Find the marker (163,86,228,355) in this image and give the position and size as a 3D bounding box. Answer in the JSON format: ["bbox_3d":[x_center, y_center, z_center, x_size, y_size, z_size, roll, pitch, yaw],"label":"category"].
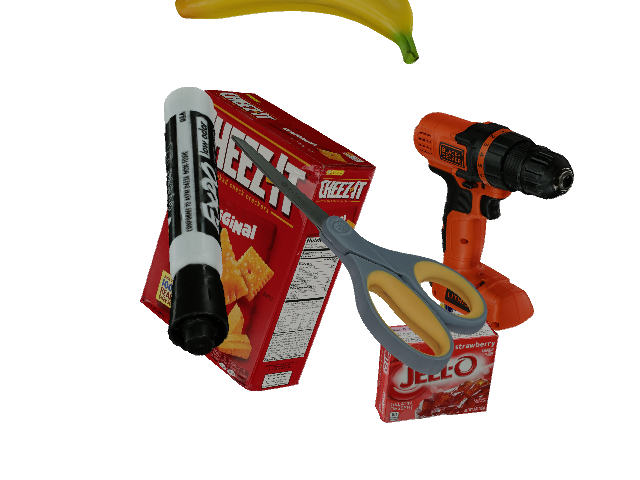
[{"bbox_3d":[-0.043,-0.010,0.365,0.020,0.020,0.121,0,44,-9],"label":"marker"}]

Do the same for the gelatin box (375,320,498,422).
[{"bbox_3d":[0.090,0.102,0.835,0.089,0.073,0.030,-4,29,-14],"label":"gelatin box"}]

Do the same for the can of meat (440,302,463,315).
[{"bbox_3d":[0.165,0.090,1.235,0.057,0.084,0.102,7,20,2],"label":"can of meat"}]

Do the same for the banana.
[{"bbox_3d":[-0.011,-0.183,0.810,0.198,0.069,0.037,13,-39,17],"label":"banana"}]

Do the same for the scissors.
[{"bbox_3d":[0.029,-0.001,0.658,0.096,0.202,0.016,-7,-40,-37],"label":"scissors"}]

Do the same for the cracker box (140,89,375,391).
[{"bbox_3d":[-0.062,-0.002,0.927,0.071,0.214,0.164,-3,30,-47],"label":"cracker box"}]

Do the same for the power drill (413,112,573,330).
[{"bbox_3d":[0.159,-0.016,0.983,0.057,0.188,0.185,-17,27,-28],"label":"power drill"}]
